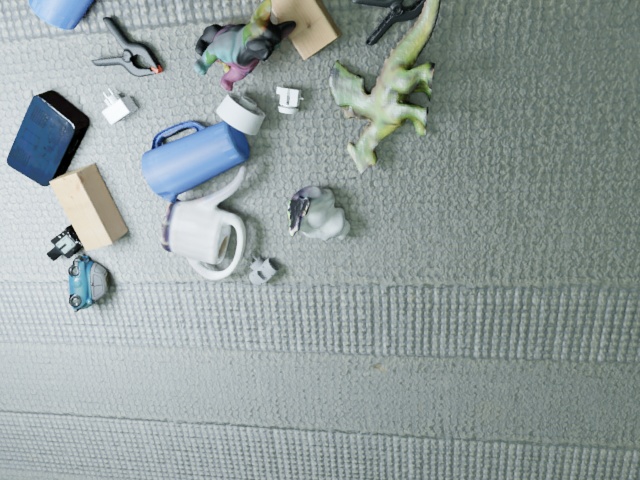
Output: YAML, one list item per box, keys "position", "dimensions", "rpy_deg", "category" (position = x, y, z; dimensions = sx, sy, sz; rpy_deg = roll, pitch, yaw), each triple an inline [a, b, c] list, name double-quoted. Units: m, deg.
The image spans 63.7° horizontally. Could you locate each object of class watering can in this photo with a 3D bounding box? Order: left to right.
- position: [-0.294, -0.053, 1.327]
  dimensions: [0.224, 0.106, 0.341]
  rpy_deg: [15, 116, 4]
  category: "watering can"

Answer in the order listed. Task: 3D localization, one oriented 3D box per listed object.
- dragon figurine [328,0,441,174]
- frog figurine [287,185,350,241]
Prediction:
- position: [0.130, -0.341, 1.134]
  dimensions: [0.243, 0.124, 0.403]
  rpy_deg: [8, 115, 16]
  category: "dragon figurine"
- position: [0.004, -0.065, 1.288]
  dimensions: [0.159, 0.124, 0.135]
  rpy_deg: [7, 112, -33]
  category: "frog figurine"
